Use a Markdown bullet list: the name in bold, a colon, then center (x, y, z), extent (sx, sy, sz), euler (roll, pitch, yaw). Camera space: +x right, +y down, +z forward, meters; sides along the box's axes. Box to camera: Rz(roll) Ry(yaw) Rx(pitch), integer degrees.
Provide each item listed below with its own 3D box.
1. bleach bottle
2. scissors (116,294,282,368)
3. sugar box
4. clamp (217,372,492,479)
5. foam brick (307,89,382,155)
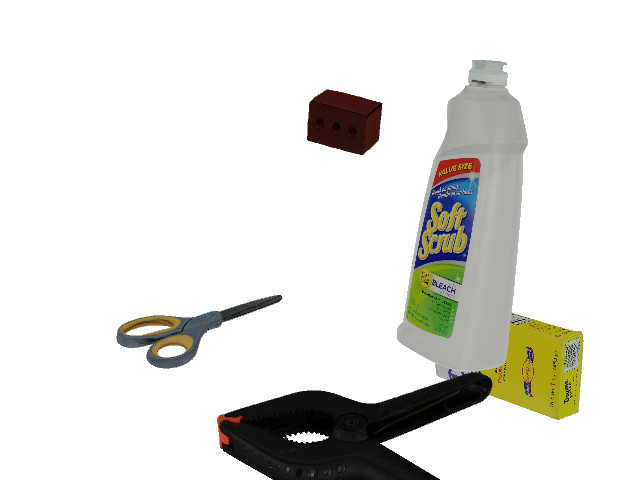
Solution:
- **bleach bottle**: center (0.122, -0.024, 0.890), extent (0.067, 0.251, 0.103), euler (-4, 16, -31)
- **scissors**: center (-0.116, 0.097, 1.149), extent (0.201, 0.016, 0.096), euler (-7, 31, -24)
- **sugar box**: center (0.207, 0.129, 1.193), extent (0.048, 0.093, 0.177), euler (-10, 16, -43)
- **clamp**: center (0.030, 0.142, 0.789), extent (0.210, 0.036, 0.164), euler (5, 29, 14)
- **foam brick**: center (0.029, -0.144, 1.291), extent (0.078, 0.053, 0.051), euler (17, 32, 21)
